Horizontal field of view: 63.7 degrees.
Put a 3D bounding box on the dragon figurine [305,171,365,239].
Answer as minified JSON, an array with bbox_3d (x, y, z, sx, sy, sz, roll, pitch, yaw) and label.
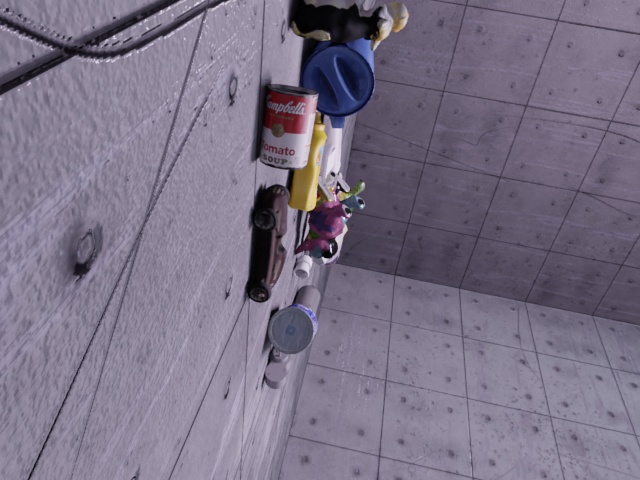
[{"bbox_3d":[0.005,-0.078,1.545,0.247,0.122,0.403,-56,-178,-26],"label":"dragon figurine"}]

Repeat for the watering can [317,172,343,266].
[{"bbox_3d":[0.039,-0.054,1.858,0.219,0.104,0.355,89,13,-61],"label":"watering can"}]
